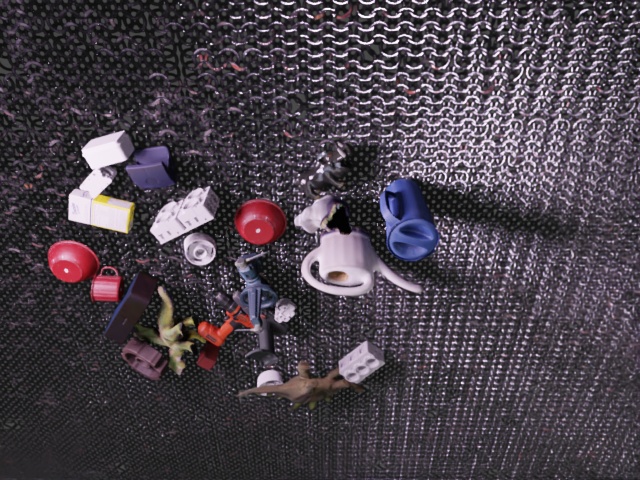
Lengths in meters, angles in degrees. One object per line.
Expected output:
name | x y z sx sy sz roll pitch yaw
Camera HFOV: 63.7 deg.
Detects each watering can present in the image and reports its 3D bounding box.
watering can | 0.121 0.066 1.514 0.348 0.230 0.101 3 -37 -3

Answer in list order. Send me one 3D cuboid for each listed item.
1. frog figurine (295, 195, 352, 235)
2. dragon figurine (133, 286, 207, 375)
frog figurine | 0.005 -0.075 1.494 0.138 0.121 0.160 -11 18 -39
dragon figurine | -0.539 0.314 1.763 0.242 0.402 0.125 -10 33 17
